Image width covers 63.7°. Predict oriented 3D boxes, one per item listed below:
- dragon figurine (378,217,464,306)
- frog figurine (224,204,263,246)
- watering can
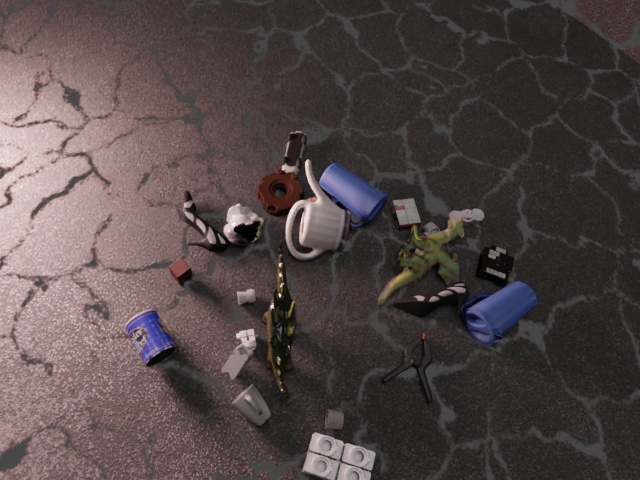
[{"bbox_3d":[0.384,0.089,1.799,0.242,0.121,0.413,27,82,-2],"label":"dragon figurine"},{"bbox_3d":[-0.278,-0.054,1.804,0.139,0.120,0.161,-36,37,-18],"label":"frog figurine"},{"bbox_3d":[0.005,-0.090,1.783,0.224,0.105,0.346,11,97,-15],"label":"watering can"}]
